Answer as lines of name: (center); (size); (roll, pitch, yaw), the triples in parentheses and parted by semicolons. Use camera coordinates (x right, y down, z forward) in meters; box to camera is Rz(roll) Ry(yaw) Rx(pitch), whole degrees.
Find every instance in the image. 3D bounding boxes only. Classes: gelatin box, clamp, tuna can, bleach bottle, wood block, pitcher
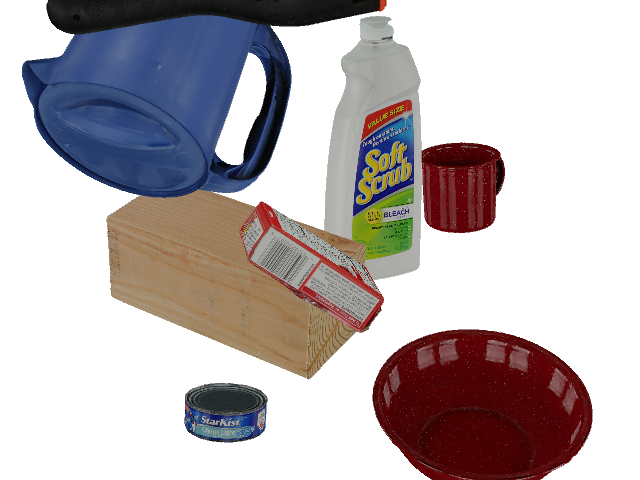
gelatin box: (-0.007, 0.016, 0.679); (0.089, 0.030, 0.073); (33, 7, -14)
clamp: (-0.053, -0.133, 0.551); (0.171, 0.039, 0.120); (6, 42, 12)
tuna can: (-0.098, 0.178, 1.107); (0.086, 0.034, 0.086); (3, 12, -1)
bleach bottle: (0.047, -0.088, 1.033); (0.102, 0.251, 0.068); (-9, 23, -17)
wood block: (-0.074, 0.028, 0.922); (0.206, 0.090, 0.090); (19, 35, 24)
pitcher: (-0.102, -0.158, 0.816); (0.145, 0.242, 0.149); (5, -32, 24)

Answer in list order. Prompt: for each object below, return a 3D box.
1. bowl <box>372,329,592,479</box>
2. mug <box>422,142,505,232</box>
bowl: (0.119, 0.138, 0.804); (0.162, 0.055, 0.162); (0, 36, 0)
mug: (0.167, -0.063, 1.221); (0.117, 0.081, 0.093); (-21, 27, -36)
